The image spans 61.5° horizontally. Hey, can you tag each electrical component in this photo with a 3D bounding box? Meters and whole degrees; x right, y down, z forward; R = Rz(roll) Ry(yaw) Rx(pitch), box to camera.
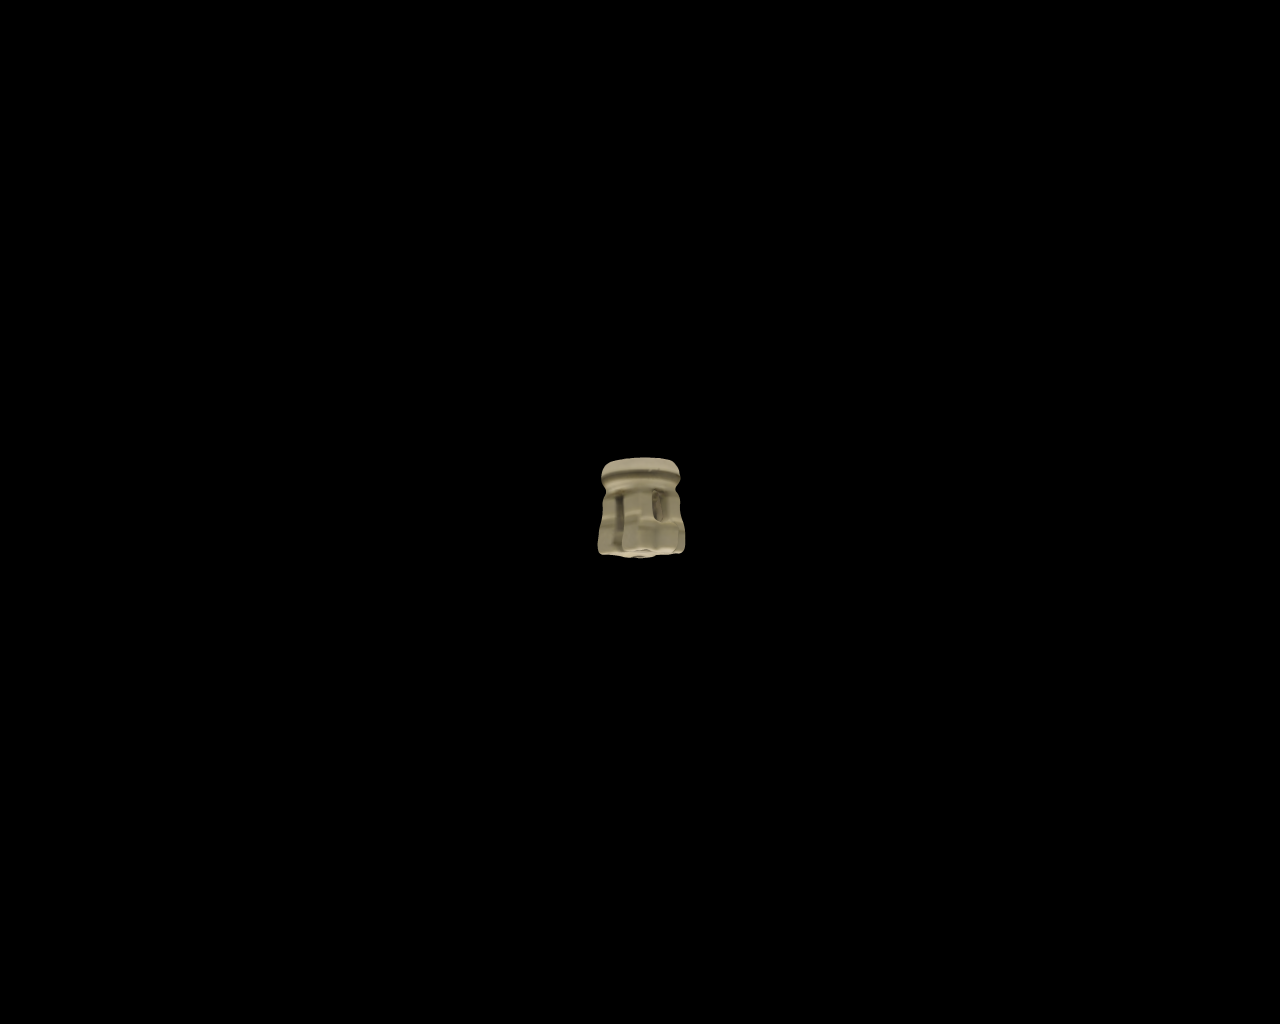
[{"bbox_3d":[0.001,-0.003,0.650,0.048,0.055,0.066,7,-11,-39],"label":"electrical component"}]
